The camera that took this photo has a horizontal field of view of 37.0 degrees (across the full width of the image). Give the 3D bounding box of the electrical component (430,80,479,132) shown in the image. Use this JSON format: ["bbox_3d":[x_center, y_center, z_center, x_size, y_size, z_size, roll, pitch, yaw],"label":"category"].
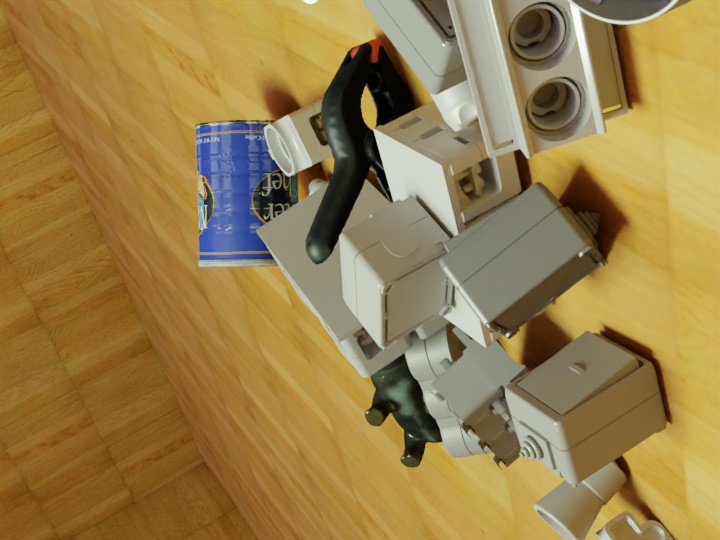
[{"bbox_3d":[0.063,-0.124,0.687,0.062,0.043,0.043,61,163,4],"label":"electrical component"}]

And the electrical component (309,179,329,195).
[{"bbox_3d":[-0.030,-0.065,1.036,0.062,0.048,0.048,54,162,44],"label":"electrical component"}]

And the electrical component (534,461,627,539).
[{"bbox_3d":[0.167,0.166,0.800,0.044,0.065,0.044,42,169,10],"label":"electrical component"}]

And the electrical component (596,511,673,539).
[{"bbox_3d":[0.205,0.224,0.796,0.078,0.058,0.057,53,158,23],"label":"electrical component"}]

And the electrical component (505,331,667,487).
[{"bbox_3d":[0.141,0.090,0.703,0.062,0.096,0.061,33,148,57],"label":"electrical component"}]

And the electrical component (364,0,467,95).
[{"bbox_3d":[0.046,-0.162,0.645,0.096,0.062,0.061,56,162,18],"label":"electrical component"}]

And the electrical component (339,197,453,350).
[{"bbox_3d":[0.024,0.004,0.748,0.061,0.062,0.096,51,160,30],"label":"electrical component"}]

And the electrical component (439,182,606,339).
[{"bbox_3d":[0.105,-0.012,0.670,0.061,0.096,0.062,55,-170,20],"label":"electrical component"}]

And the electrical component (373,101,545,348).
[{"bbox_3d":[0.075,-0.036,0.757,0.089,0.062,0.150,37,151,53],"label":"electrical component"}]

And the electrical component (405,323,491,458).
[{"bbox_3d":[0.095,0.096,0.907,0.052,0.074,0.138,-70,-38,-54],"label":"electrical component"}]

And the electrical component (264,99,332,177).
[{"bbox_3d":[-0.050,-0.121,0.986,0.050,0.056,0.089,64,162,-7],"label":"electrical component"}]

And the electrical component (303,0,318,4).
[{"bbox_3d":[-0.010,-0.223,0.561,0.089,0.061,0.150,43,135,-10],"label":"electrical component"}]

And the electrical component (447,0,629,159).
[{"bbox_3d":[0.089,-0.130,0.568,0.063,0.079,0.121,-105,-4,-62],"label":"electrical component"}]

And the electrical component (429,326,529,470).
[{"bbox_3d":[0.104,0.101,0.813,0.078,0.063,0.121,49,180,36],"label":"electrical component"}]

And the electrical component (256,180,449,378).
[{"bbox_3d":[0.000,0.000,0.911,0.186,0.105,0.060,49,170,51],"label":"electrical component"}]

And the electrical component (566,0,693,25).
[{"bbox_3d":[0.122,-0.160,0.472,0.099,0.064,0.099,36,145,30],"label":"electrical component"}]
